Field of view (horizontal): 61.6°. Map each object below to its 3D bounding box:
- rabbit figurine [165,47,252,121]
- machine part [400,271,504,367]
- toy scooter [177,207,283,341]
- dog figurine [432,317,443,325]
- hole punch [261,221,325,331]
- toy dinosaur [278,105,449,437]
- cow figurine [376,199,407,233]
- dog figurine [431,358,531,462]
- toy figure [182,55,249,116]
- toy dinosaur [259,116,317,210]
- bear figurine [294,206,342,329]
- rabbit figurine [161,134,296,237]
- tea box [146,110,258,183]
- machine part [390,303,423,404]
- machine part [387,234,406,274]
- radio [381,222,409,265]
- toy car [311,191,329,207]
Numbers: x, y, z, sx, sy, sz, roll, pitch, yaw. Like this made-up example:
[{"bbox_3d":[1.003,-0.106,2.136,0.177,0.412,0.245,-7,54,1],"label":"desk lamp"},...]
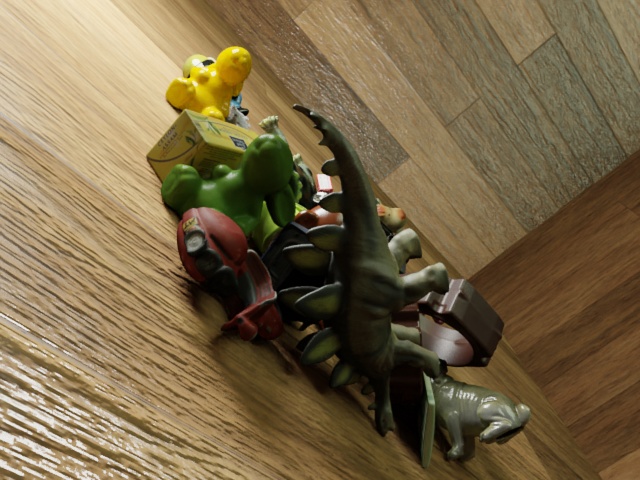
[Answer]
[{"bbox_3d":[-0.195,-0.306,1.060,0.122,0.173,0.162,43,19,-10],"label":"rabbit figurine"},{"bbox_3d":[0.220,0.153,1.011,0.201,0.201,0.087,44,59,-22],"label":"machine part"},{"bbox_3d":[-0.100,0.048,0.600,0.183,0.075,0.135,56,5,-11],"label":"toy scooter"},{"bbox_3d":[0.180,0.132,1.224,0.219,0.108,0.192,37,19,-34],"label":"dog figurine"},{"bbox_3d":[-0.025,0.049,0.752,0.115,0.142,0.092,24,23,-38],"label":"hole punch"},{"bbox_3d":[0.054,0.060,0.670,0.105,0.199,0.470,-140,-140,-62],"label":"toy dinosaur"},{"bbox_3d":[0.130,-0.032,1.330,0.127,0.195,0.085,32,51,-36],"label":"cow figurine"},{"bbox_3d":[0.259,0.274,0.963,0.121,0.172,0.191,50,15,-55],"label":"dog figurine"},{"bbox_3d":[-0.239,-0.345,1.223,0.180,0.082,0.089,55,12,11],"label":"toy figure"},{"bbox_3d":[-0.067,-0.106,1.072,0.404,0.131,0.192,30,36,-66],"label":"toy dinosaur"},{"bbox_3d":[0.029,0.035,0.825,0.132,0.120,0.195,49,-30,33],"label":"bear figurine"},{"bbox_3d":[-0.095,-0.061,0.721,0.159,0.170,0.121,29,26,-55],"label":"rabbit figurine"},{"bbox_3d":[-0.157,-0.121,0.800,0.068,0.098,0.169,55,21,19],"label":"tea box"},{"bbox_3d":[0.131,0.173,0.871,0.179,0.056,0.179,-2,91,-85],"label":"machine part"},{"bbox_3d":[0.154,0.044,1.131,0.084,0.039,0.139,28,46,-15],"label":"machine part"},{"bbox_3d":[0.090,0.004,1.215,0.229,0.131,0.073,42,13,-29],"label":"radio"},{"bbox_3d":[-0.002,-0.003,0.993,0.202,0.053,0.089,-78,160,-45],"label":"toy car"}]
